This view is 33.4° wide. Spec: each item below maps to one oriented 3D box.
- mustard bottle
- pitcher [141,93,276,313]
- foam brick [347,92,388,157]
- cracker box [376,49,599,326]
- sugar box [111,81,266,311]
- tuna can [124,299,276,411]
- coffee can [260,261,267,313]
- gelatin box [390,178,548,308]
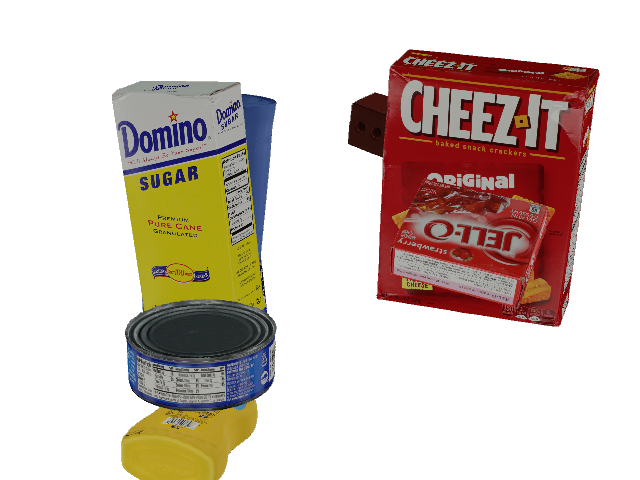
[{"bbox_3d":[-0.116,0.178,1.063,0.096,0.058,0.191,7,19,15],"label":"mustard bottle"},{"bbox_3d":[-0.108,-0.025,1.033,0.149,0.243,0.145,-2,15,-19],"label":"pitcher"},{"bbox_3d":[0.078,-0.130,1.227,0.078,0.053,0.051,23,34,29],"label":"foam brick"},{"bbox_3d":[0.137,-0.043,0.905,0.164,0.214,0.072,9,25,17],"label":"cracker box"},{"bbox_3d":[-0.097,-0.028,0.791,0.093,0.176,0.048,5,24,30],"label":"sugar box"},{"bbox_3d":[-0.068,0.065,0.612,0.086,0.034,0.086,0,18,0],"label":"tuna can"},{"bbox_3d":[-0.117,0.057,1.264,0.103,0.140,0.103,-4,26,2],"label":"coffee can"},{"bbox_3d":[0.098,0.000,0.703,0.089,0.030,0.073,14,46,15],"label":"gelatin box"}]
